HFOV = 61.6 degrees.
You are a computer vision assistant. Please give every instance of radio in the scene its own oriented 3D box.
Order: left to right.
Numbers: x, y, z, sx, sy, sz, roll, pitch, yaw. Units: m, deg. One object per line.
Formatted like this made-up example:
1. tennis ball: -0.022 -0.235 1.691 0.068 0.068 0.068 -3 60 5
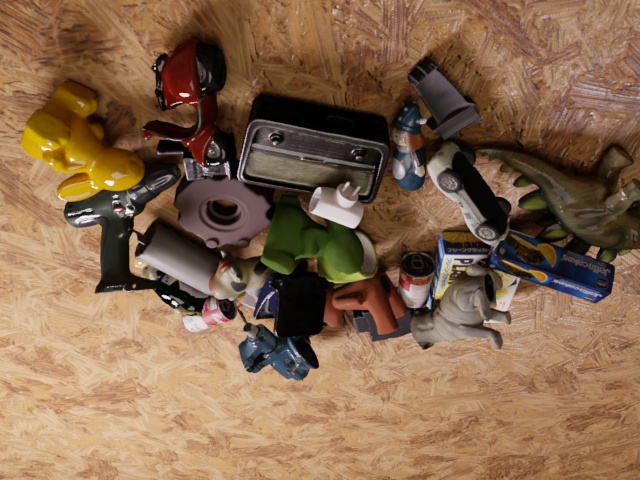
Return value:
1. radio: -0.008 -0.141 0.849 0.230 0.073 0.131 8 138 -10

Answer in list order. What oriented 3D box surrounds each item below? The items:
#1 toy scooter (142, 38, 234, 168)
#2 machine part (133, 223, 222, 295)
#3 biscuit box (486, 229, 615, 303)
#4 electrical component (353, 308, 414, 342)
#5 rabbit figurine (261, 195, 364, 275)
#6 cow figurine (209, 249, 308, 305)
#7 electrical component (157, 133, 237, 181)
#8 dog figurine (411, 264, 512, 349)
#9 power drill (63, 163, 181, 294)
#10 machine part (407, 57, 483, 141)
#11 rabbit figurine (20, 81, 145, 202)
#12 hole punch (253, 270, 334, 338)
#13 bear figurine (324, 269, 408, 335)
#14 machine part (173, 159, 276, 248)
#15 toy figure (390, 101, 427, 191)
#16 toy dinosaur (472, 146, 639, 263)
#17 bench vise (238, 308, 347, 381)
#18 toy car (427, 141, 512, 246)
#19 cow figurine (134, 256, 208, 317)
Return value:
1. toy scooter: -0.201 -0.194 0.779 0.135 0.075 0.183 2 113 11
2. machine part: -0.262 0.038 1.033 0.243 0.079 0.079 32 127 -28
3. biscuit box: 0.401 0.045 0.938 0.203 0.059 0.062 19 158 8
4. electrical component: 0.141 0.165 1.173 0.134 0.058 0.114 -11 132 11
5. rabbit figurine: -0.002 -0.003 0.934 0.170 0.159 0.121 17 171 -2
6. cow figurine: -0.115 0.064 1.020 0.195 0.086 0.127 -18 131 -17
7. electrical component: -0.196 -0.134 0.860 0.119 0.075 0.047 -3 135 -2
8. dog figurine: 0.244 0.126 1.021 0.191 0.121 0.172 -8 102 36
9. power drill: -0.326 -0.014 0.911 0.232 0.086 0.207 -8 93 19
10. machine part: 0.183 -0.209 0.808 0.084 0.039 0.138 -23 133 29
11. rabbit figurine: -0.362 -0.126 0.829 0.173 0.122 0.162 29 129 -22
12. hole punch: -0.054 0.111 0.995 0.142 0.092 0.115 4 98 -34
13. bear figurine: 0.056 0.136 1.081 0.196 0.120 0.132 -26 94 24
14. machine part: -0.168 -0.061 0.947 0.179 0.056 0.179 0 134 0
15. toy figure: 0.141 -0.146 0.850 0.064 0.058 0.154 18 144 29
16. toy dinosaur: 0.456 -0.055 0.918 0.471 0.105 0.198 34 131 -16
17. bench vise: -0.054 0.210 1.185 0.240 0.129 0.223 -36 118 6
18. toy car: 0.251 -0.075 0.886 0.201 0.073 0.056 47 149 -22
19. cow figurine: -0.302 0.092 1.073 0.167 0.098 0.068 31 134 -28
